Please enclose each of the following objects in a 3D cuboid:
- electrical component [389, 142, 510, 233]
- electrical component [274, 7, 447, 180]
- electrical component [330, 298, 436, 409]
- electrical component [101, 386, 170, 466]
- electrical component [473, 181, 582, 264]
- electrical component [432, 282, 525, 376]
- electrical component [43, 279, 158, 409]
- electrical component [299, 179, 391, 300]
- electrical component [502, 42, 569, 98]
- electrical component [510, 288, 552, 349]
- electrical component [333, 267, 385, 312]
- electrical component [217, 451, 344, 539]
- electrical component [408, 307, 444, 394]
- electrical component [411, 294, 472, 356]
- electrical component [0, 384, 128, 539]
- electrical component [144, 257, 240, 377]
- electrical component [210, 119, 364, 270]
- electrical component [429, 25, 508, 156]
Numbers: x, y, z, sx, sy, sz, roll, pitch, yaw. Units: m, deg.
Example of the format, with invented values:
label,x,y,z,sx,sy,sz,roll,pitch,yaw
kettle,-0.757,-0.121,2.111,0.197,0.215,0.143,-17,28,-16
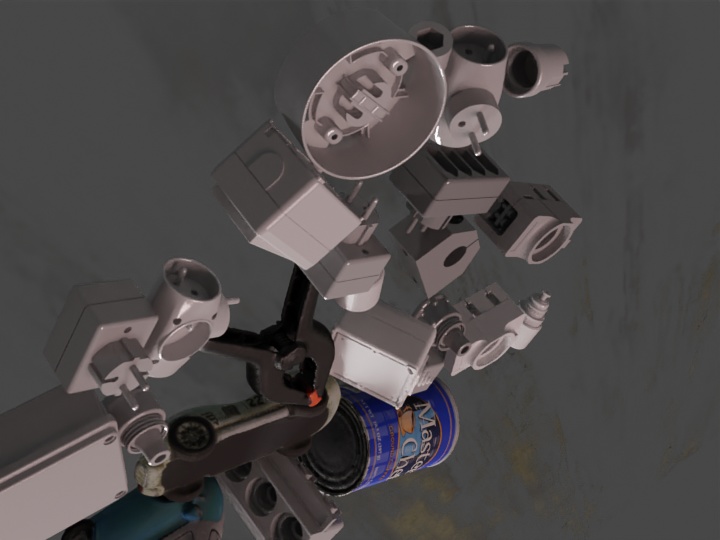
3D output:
label,x,y,z,sx,sy,sz,roll,pitch,yaw
electrical component,0.061,-0.058,0.848,0.083,0.047,0.075,-7,139,-48
electrical component,-0.001,-0.110,0.666,0.099,0.064,0.099,-31,152,-18
electrical component,0.023,0.070,0.936,0.061,0.096,0.061,-59,172,-44
electrical component,-0.166,0.119,0.813,0.043,0.062,0.043,-30,152,-18
electrical component,0.157,-0.043,0.985,0.089,0.055,0.050,-1,135,-51
electrical component,0.120,0.063,1.104,0.089,0.055,0.050,-28,151,-23
electrical component,-0.162,0.056,0.705,0.047,0.076,0.065,-8,140,-47
electrical component,-0.011,-0.030,0.777,0.047,0.065,0.076,-10,141,-46
electrical component,0.129,-0.150,0.801,0.046,0.040,0.040,-18,147,-48
electrical component,0.184,0.052,1.186,0.040,0.040,0.078,-5,138,-49
electrical component,0.000,0.000,0.867,0.040,0.040,0.078,-26,150,-26
electrical component,-0.075,0.208,1.003,0.078,0.121,0.063,-50,155,19
electrical component,0.046,0.068,1.004,0.047,0.065,0.076,-9,141,-45
electrical component,0.081,0.057,1.034,0.048,0.062,0.048,-28,144,-23
electrical component,-0.230,0.143,0.776,0.109,0.056,0.108,-27,151,-24
electrical component,-0.119,0.032,0.759,0.079,0.044,0.077,-7,139,-47
electrical component,-0.047,-0.043,0.713,0.061,0.061,0.096,-42,154,5
electrical component,0.075,-0.114,0.744,0.043,0.079,0.077,-1,141,-15
